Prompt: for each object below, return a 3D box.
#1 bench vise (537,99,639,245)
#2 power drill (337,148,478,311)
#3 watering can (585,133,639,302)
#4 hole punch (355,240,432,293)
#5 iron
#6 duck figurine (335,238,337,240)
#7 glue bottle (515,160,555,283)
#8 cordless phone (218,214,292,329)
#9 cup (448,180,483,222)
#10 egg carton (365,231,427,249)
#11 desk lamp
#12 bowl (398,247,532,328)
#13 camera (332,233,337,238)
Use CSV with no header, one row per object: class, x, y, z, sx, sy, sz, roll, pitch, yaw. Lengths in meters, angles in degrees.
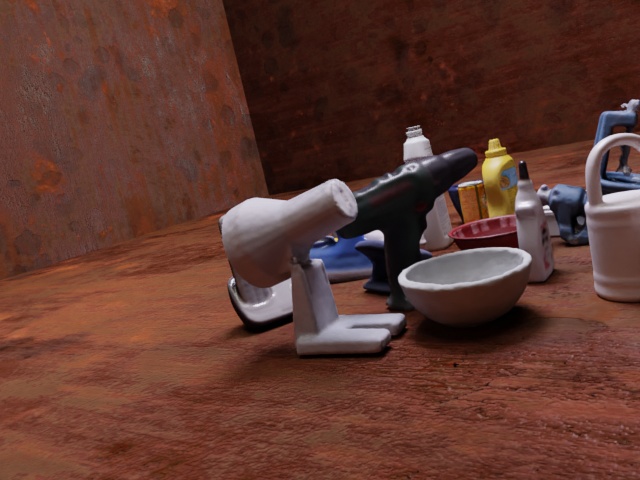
bench vise,0.458,-0.105,0.930,0.207,0.220,0.122,-10,10,16
power drill,0.140,-0.012,0.842,0.230,0.208,0.075,-15,10,-10
watering can,0.377,-0.031,0.684,0.101,0.194,0.172,-17,10,-23
hole punch,0.124,0.033,0.956,0.101,0.091,0.108,-19,11,-32
iron,0.010,0.004,1.126,0.257,0.141,0.119,-5,12,38
duck figurine,-0.001,0.002,1.322,0.104,0.086,0.078,-7,11,30
glue bottle,0.306,-0.030,0.833,0.037,0.173,0.078,-7,11,32
cordless phone,-0.083,0.037,0.921,0.148,0.185,0.094,-18,11,-29
cup,0.366,-0.090,1.351,0.117,0.095,0.091,-13,10,-1
egg carton,0.141,0.008,1.147,0.107,0.069,0.150,-16,10,-21
desk lamp,-0.011,0.035,0.752,0.202,0.213,0.118,-7,11,29
bowl,0.187,0.066,0.728,0.167,0.075,0.167,-12,9,2
camera,0.105,-0.062,1.514,0.136,0.101,0.143,-9,10,23
